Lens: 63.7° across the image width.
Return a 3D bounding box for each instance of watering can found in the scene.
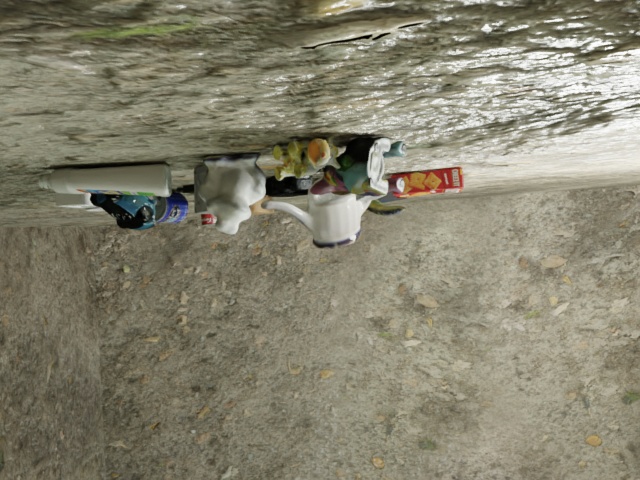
[{"bbox_3d":[0.004,-0.072,1.439,0.350,0.220,0.105,-19,-148,-22],"label":"watering can"}]

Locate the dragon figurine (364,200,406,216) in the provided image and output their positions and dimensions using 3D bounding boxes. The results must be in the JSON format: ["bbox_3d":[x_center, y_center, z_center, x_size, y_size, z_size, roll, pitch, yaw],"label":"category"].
[{"bbox_3d":[0.121,-0.138,1.672,0.410,0.120,0.248,0,-146,31],"label":"dragon figurine"}]

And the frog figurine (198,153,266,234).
[{"bbox_3d":[-0.177,-0.092,1.057,0.138,0.159,0.122,-4,180,-29],"label":"frog figurine"}]
